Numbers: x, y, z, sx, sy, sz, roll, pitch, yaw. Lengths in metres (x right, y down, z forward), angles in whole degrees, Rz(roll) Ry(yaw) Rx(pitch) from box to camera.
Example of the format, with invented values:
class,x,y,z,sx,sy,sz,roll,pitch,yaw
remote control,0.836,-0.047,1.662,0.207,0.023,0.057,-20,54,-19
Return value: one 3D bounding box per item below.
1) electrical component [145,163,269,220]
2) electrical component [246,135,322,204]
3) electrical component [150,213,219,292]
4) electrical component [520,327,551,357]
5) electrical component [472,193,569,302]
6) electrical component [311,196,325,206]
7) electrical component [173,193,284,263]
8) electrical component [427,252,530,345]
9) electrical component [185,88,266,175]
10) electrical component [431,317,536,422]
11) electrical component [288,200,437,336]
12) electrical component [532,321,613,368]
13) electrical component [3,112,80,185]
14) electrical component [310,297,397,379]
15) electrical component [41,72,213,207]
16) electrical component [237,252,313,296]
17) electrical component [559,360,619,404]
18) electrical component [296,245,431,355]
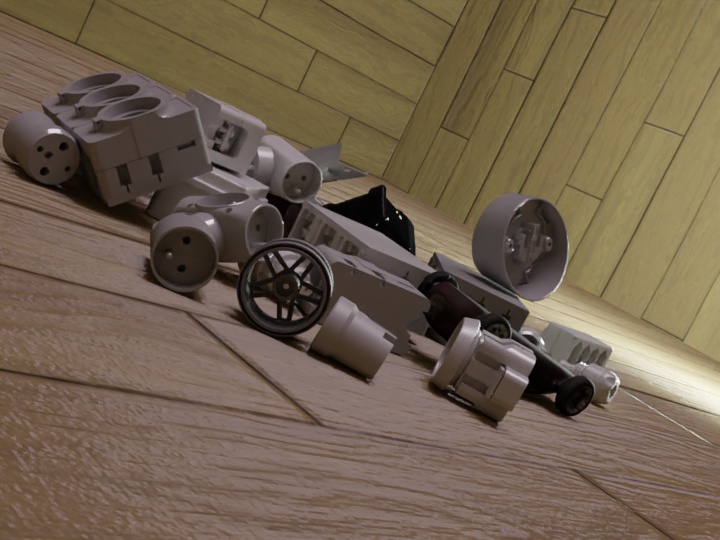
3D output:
class,x,y,z,sx,sy,sz,roll,pitch,yaw
electrical component,-0.133,-0.063,0.958,0.078,0.057,0.113,27,7,4
electrical component,-0.088,-0.099,1.034,0.079,0.044,0.077,4,23,-34
electrical component,-0.119,-0.016,0.722,0.043,0.043,0.081,24,7,-15
electrical component,0.162,0.081,1.031,0.040,0.040,0.046,24,13,-18
electrical component,0.160,-0.025,1.064,0.099,0.099,0.064,19,4,-44
electrical component,-0.063,-0.050,1.186,0.099,0.064,0.099,40,5,-4
electrical component,-0.111,-0.027,0.798,0.077,0.044,0.079,8,22,36
electrical component,0.103,0.037,1.050,0.089,0.061,0.150,26,7,-3
electrical component,-0.127,-0.125,0.978,0.056,0.050,0.089,21,8,-33
electrical component,0.088,0.070,0.780,0.057,0.058,0.078,29,7,1
electrical component,0.000,0.000,0.953,0.089,0.061,0.150,22,8,-29
electrical component,0.221,0.084,1.185,0.083,0.047,0.076,19,10,-46
electrical component,-0.246,-0.094,0.832,0.045,0.045,0.055,20,10,-42
electrical component,-0.004,0.046,0.708,0.046,0.040,0.040,32,7,0
electrical component,-0.195,-0.115,0.882,0.089,0.061,0.150,-22,30,-22
electrical component,-0.062,0.000,0.825,0.040,0.040,0.078,19,10,-43
electrical component,0.228,0.109,1.083,0.061,0.035,0.035,27,7,29
electrical component,0.000,0.022,0.841,0.089,0.050,0.056,23,9,-23
